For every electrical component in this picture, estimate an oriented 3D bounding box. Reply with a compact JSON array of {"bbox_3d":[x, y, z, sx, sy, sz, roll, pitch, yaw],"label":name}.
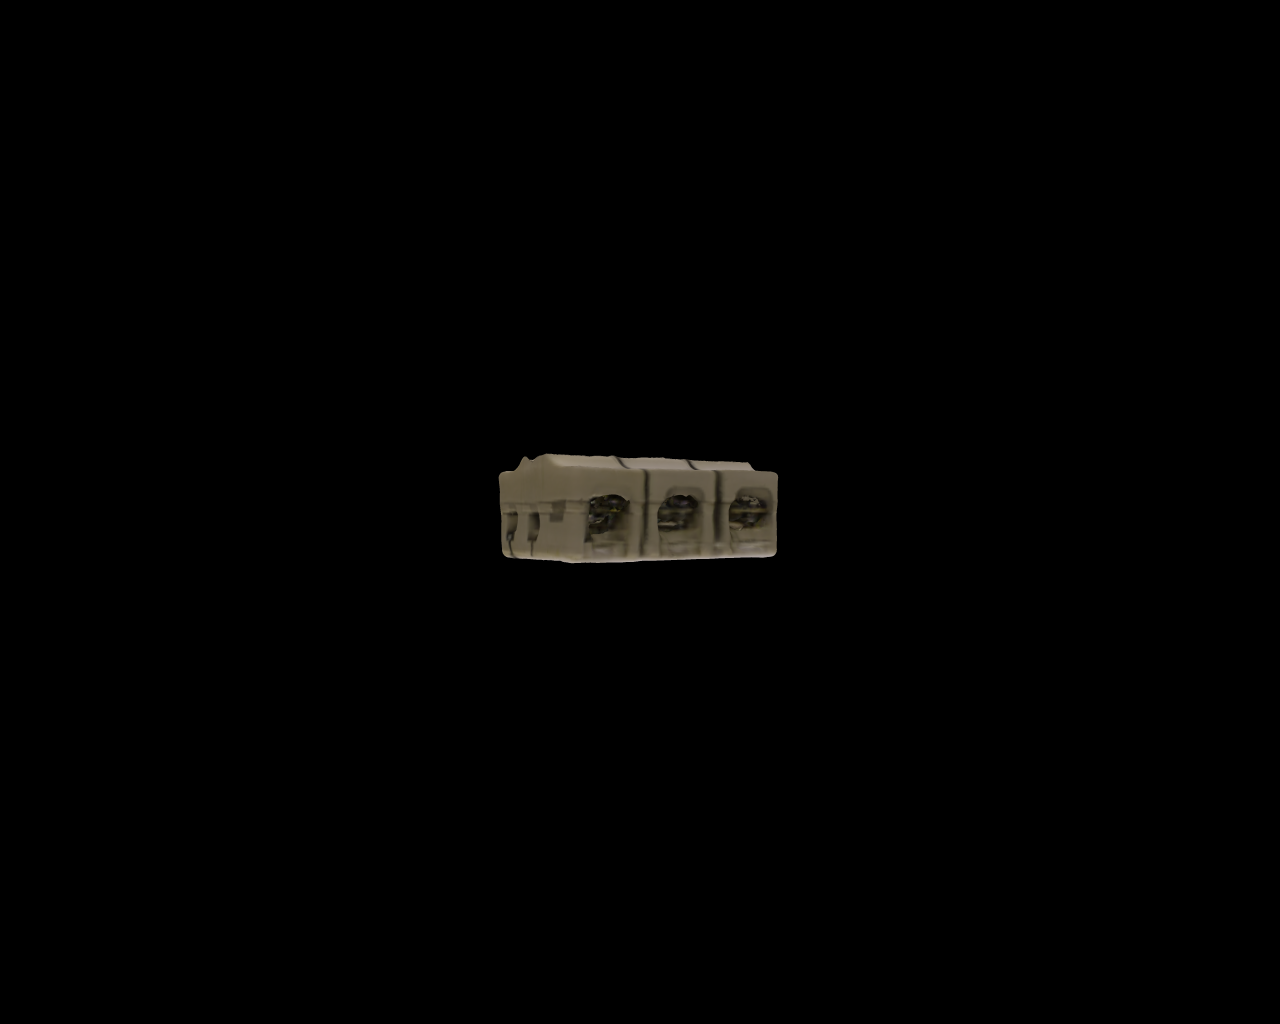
[{"bbox_3d":[0.001,-0.003,0.650,0.150,0.061,0.089,1,-2,-34],"label":"electrical component"}]
